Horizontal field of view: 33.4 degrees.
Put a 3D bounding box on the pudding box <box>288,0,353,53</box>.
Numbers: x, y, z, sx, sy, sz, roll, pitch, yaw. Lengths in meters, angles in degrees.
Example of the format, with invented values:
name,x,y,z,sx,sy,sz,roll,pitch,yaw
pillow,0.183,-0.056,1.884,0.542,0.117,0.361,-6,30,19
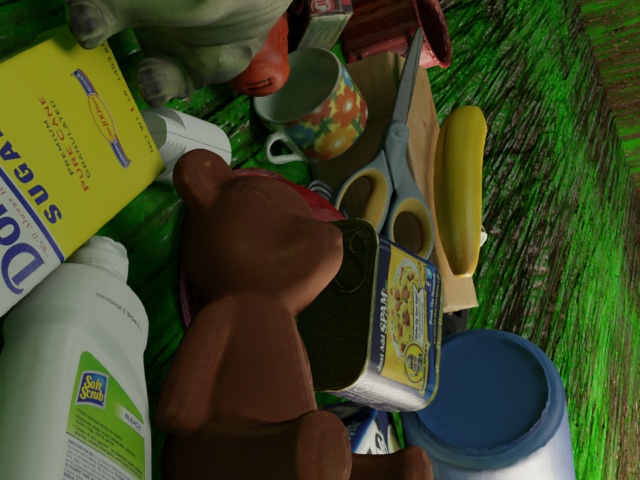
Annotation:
name,x,y,z,sx,sy,sz,roll,pitch,yaw
pudding box,-0.011,-0.189,0.811,0.114,0.039,0.090,129,-46,-73

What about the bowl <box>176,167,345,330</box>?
name,x,y,z,sx,sy,sz,roll,pitch,yaw
bowl,-0.015,0.029,0.679,0.161,0.055,0.162,15,71,-49

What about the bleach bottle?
name,x,y,z,sx,sy,sz,roll,pitch,yaw
bleach bottle,-0.109,0.110,0.465,0.102,0.068,0.251,56,27,-46

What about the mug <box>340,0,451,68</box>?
name,x,y,z,sx,sy,sz,roll,pitch,yaw
mug,0.068,-0.188,0.999,0.093,0.082,0.117,58,29,-34

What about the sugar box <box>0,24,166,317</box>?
name,x,y,z,sx,sy,sz,roll,pitch,yaw
sugar box,-0.141,-0.035,0.497,0.093,0.048,0.176,66,24,-18

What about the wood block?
name,x,y,z,sx,sy,sz,roll,pitch,yaw
wood block,0.054,-0.036,0.872,0.090,0.091,0.206,5,72,-65

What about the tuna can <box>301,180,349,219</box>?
name,x,y,z,sx,sy,sz,roll,pitch,yaw
tuna can,-0.005,0.001,0.789,0.086,0.034,0.086,43,39,-50

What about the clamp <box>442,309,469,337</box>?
name,x,y,z,sx,sy,sz,roll,pitch,yaw
clamp,0.104,0.069,0.982,0.171,0.039,0.120,17,60,-59

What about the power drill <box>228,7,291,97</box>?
name,x,y,z,sx,sy,sz,roll,pitch,yaw
power drill,-0.066,-0.215,0.712,0.187,0.057,0.184,58,21,-60

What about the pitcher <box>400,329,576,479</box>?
name,x,y,z,sx,sy,sz,roll,pitch,yaw
pitcher,0.122,0.182,0.769,0.149,0.145,0.243,55,-12,40

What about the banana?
name,x,y,z,sx,sy,sz,roll,pitch,yaw
banana,0.117,-0.055,0.858,0.069,0.037,0.197,57,30,-28

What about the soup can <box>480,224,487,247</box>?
name,x,y,z,sx,sy,sz,roll,pitch,yaw
soup can,0.094,-0.029,0.945,0.102,0.069,0.068,61,19,20

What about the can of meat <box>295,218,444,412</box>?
name,x,y,z,sx,sy,sz,roll,pitch,yaw
can of meat,0.031,0.048,0.640,0.083,0.058,0.102,26,64,-48

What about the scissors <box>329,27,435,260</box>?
name,x,y,z,sx,sy,sz,roll,pitch,yaw
scissors,0.069,-0.062,0.808,0.096,0.016,0.201,38,63,-16
